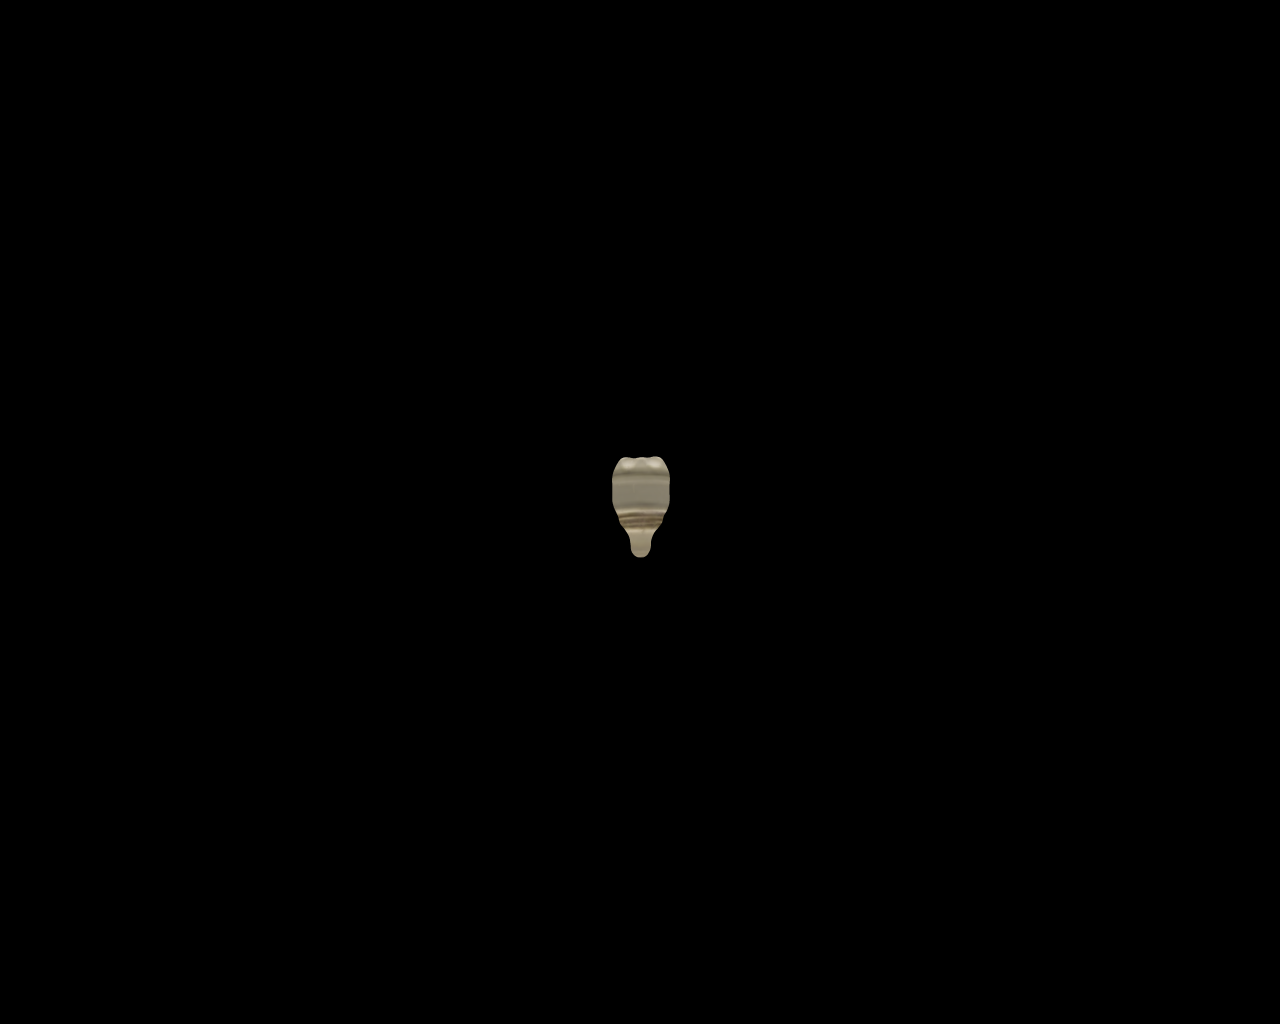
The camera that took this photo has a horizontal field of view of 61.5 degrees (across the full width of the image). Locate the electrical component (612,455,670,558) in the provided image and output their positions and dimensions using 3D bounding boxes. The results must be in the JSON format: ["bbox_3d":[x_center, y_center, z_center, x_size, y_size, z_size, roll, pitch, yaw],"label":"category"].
[{"bbox_3d":[0.001,-0.003,0.650,0.035,0.061,0.035,0,-3,0],"label":"electrical component"}]
